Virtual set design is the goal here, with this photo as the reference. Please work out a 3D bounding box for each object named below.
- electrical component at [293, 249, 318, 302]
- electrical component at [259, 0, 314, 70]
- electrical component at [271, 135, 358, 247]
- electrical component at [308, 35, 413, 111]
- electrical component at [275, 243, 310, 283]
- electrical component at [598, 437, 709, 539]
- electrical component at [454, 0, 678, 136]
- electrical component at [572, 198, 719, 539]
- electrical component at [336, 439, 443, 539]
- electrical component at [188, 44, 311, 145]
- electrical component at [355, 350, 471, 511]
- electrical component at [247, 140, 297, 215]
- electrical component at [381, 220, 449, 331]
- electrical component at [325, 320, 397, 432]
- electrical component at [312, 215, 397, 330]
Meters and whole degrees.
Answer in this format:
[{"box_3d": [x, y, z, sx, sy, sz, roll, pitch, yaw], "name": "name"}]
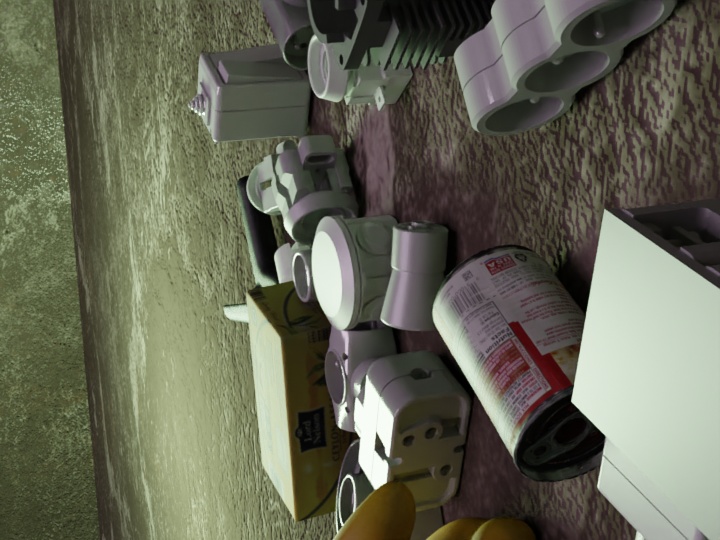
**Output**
[{"box_3d": [-0.024, 0.002, 0.829, 0.040, 0.046, 0.040, 173, 90, -69], "name": "electrical component"}, {"box_3d": [-0.046, -0.207, 0.818, 0.079, 0.043, 0.077, 106, 149, -46], "name": "electrical component"}, {"box_3d": [-0.034, -0.055, 0.821, 0.078, 0.058, 0.057, 112, 147, -52], "name": "electrical component"}, {"box_3d": [-0.002, -0.136, 0.711, 0.048, 0.055, 0.066, 128, 131, -62], "name": "electrical component"}, {"box_3d": [-0.052, 0.004, 0.914, 0.040, 0.040, 0.046, 107, 154, -47], "name": "electrical component"}, {"box_3d": [0.136, 0.105, 0.447, 0.065, 0.047, 0.076, -132, 39, -56], "name": "electrical component"}, {"box_3d": [0.085, -0.123, 0.493, 0.138, 0.052, 0.073, 135, 125, -64], "name": "electrical component"}, {"box_3d": [0.146, 0.044, 0.377, 0.150, 0.062, 0.089, -131, 38, -55], "name": "electrical component"}, {"box_3d": [0.021, 0.170, 0.779, 0.099, 0.064, 0.099, -173, 90, -72], "name": "electrical component"}, {"box_3d": [-0.095, -0.148, 0.891, 0.061, 0.096, 0.061, -120, 30, -45], "name": "electrical component"}, {"box_3d": [0.032, 0.103, 0.706, 0.059, 0.054, 0.095, -128, 36, -53], "name": "electrical component"}, {"box_3d": [-0.068, -0.073, 0.920, 0.055, 0.048, 0.066, -12, 86, 61], "name": "electrical component"}, {"box_3d": [0.037, 0.001, 0.680, 0.044, 0.044, 0.065, -148, 58, -64], "name": "electrical component"}, {"box_3d": [0.009, 0.079, 0.773, 0.079, 0.044, 0.077, -152, 58, -65], "name": "electrical component"}, {"box_3d": [0.000, 0.000, 0.759, 0.080, 0.051, 0.080, 173, 90, -69], "name": "electrical component"}]
